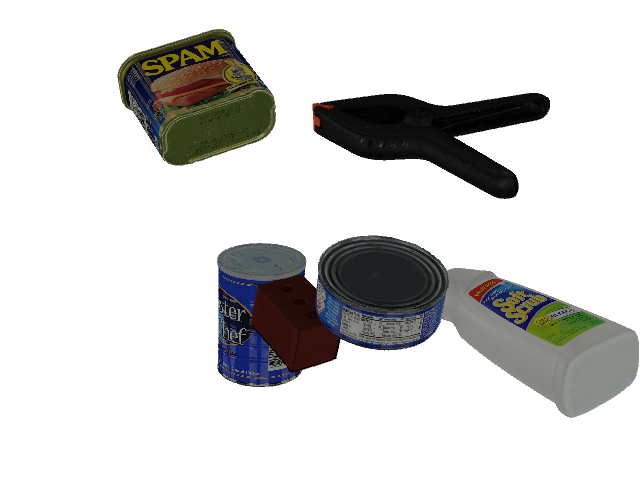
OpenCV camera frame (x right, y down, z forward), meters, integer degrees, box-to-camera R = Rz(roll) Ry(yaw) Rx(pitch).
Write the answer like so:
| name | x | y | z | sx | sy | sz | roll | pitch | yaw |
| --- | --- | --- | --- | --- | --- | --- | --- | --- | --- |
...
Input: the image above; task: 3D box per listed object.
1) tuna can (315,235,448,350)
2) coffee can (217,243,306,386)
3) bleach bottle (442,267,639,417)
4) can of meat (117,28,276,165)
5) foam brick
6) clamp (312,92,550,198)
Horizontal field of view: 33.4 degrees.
| name | x | y | z | sx | sy | sz | roll | pitch | yaw |
| --- | --- | --- | --- | --- | --- | --- | --- | --- | --- |
| tuna can | 0.040 | 0.034 | 0.701 | 0.086 | 0.034 | 0.086 | 4 | 33 | -3 |
| coffee can | -0.070 | 0.086 | 1.251 | 0.103 | 0.140 | 0.103 | 2 | 20 | -1 |
| bleach bottle | 0.182 | 0.082 | 1.041 | 0.102 | 0.068 | 0.251 | -20 | 28 | -29 |
| can of meat | -0.096 | -0.112 | 0.839 | 0.102 | 0.057 | 0.084 | -21 | 51 | -19 |
| foam brick | -0.022 | 0.077 | 1.001 | 0.052 | 0.051 | 0.078 | -14 | 40 | -32 |
| clamp | 0.097 | -0.101 | 0.947 | 0.210 | 0.036 | 0.164 | 13 | 36 | 23 |
